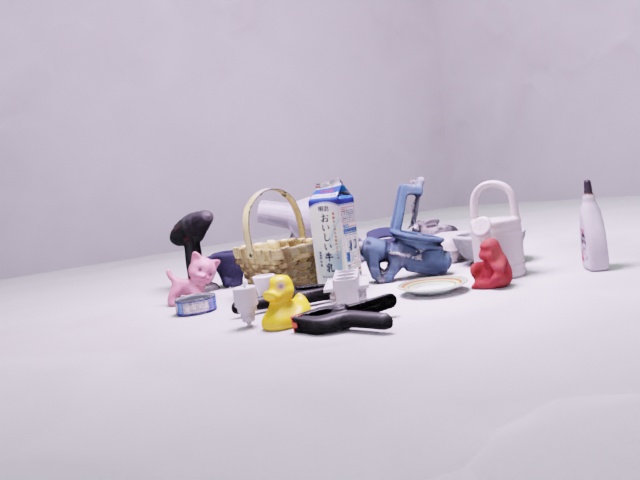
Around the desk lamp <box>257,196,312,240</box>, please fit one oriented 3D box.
[{"bbox_3d":[-0.075,-0.002,1.456,0.203,0.213,0.118,-7,5,2],"label":"desk lamp"}]

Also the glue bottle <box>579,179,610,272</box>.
[{"bbox_3d":[0.519,-0.030,1.096,0.037,0.173,0.078,-7,5,9],"label":"glue bottle"}]

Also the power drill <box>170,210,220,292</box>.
[{"bbox_3d":[-0.320,0.030,1.487,0.076,0.208,0.228,-11,6,-35],"label":"power drill"}]

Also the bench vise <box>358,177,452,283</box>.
[{"bbox_3d":[0.175,-0.021,1.248,0.208,0.220,0.121,-9,5,-13],"label":"bench vise"}]

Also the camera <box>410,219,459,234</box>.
[{"bbox_3d":[0.339,-0.013,1.629,0.137,0.101,0.142,-10,5,-28],"label":"camera"}]

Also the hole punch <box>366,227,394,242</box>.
[{"bbox_3d":[0.190,0.011,1.624,0.108,0.091,0.101,-8,5,-1],"label":"hole punch"}]

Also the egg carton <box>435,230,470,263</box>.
[{"bbox_3d":[0.330,0.017,1.459,0.107,0.069,0.151,-4,6,36],"label":"egg carton"}]

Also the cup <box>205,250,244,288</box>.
[{"bbox_3d":[-0.242,0.078,1.479,0.118,0.095,0.091,-11,6,-34],"label":"cup"}]

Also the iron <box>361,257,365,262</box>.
[{"bbox_3d":[0.031,0.008,1.605,0.259,0.141,0.118,-12,6,-41],"label":"iron"}]

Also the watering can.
[{"bbox_3d":[0.350,-0.022,1.141,0.100,0.194,0.173,-6,5,12],"label":"watering can"}]

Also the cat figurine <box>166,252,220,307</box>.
[{"bbox_3d":[-0.293,0.085,1.328,0.128,0.118,0.067,-8,5,-4],"label":"cat figurine"}]

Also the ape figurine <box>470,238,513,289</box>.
[{"bbox_3d":[0.314,0.042,1.050,0.076,0.092,0.077,-8,5,-8],"label":"ape figurine"}]

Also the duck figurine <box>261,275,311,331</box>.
[{"bbox_3d":[-0.060,0.101,0.970,0.077,0.086,0.105,-4,6,34],"label":"duck figurine"}]

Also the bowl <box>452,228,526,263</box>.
[{"bbox_3d":[0.393,0.017,1.330,0.167,0.075,0.167,-7,5,1],"label":"bowl"}]
